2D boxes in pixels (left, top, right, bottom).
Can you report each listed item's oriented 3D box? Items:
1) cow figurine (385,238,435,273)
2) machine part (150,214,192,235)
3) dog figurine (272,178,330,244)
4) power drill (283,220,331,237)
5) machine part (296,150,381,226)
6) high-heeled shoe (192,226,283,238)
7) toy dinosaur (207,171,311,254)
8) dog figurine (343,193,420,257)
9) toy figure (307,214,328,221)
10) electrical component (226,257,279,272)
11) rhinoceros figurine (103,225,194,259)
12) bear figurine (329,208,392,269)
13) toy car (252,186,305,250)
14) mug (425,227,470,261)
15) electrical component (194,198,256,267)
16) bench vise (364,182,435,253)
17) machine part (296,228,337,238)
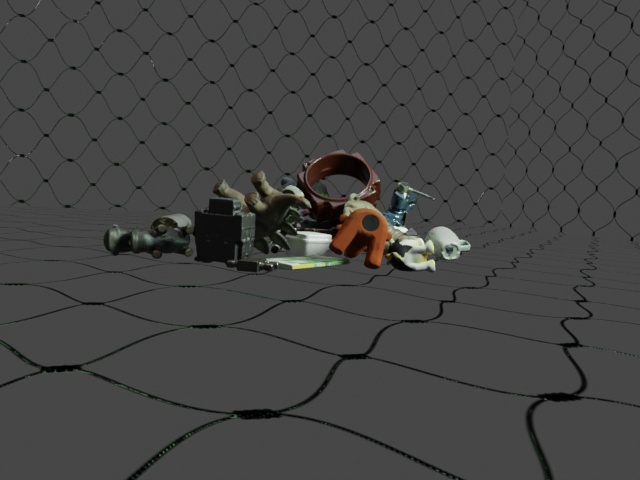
[{"bbox_3d":[0.179,0.033,1.164,0.098,0.068,0.167,-4,5,-9],"label":"cow figurine"},{"bbox_3d":[-0.398,-0.030,1.445,0.079,0.079,0.243,3,6,-2],"label":"machine part"},{"bbox_3d":[-0.085,-0.082,1.548,0.192,0.108,0.219,4,38,19],"label":"dog figurine"},{"bbox_3d":[-0.046,-0.026,1.699,0.232,0.086,0.207,5,-3,-12],"label":"power drill"},{"bbox_3d":[0.051,-0.148,1.476,0.201,0.087,0.201,-23,54,-13],"label":"machine part"},{"bbox_3d":[-0.238,-0.029,1.551,0.249,0.086,0.145,0,8,6],"label":"high-heeled shoe"},{"bbox_3d":[-0.166,-0.045,1.241,0.472,0.105,0.198,-5,-37,48],"label":"toy dinosaur"},{"bbox_3d":[0.159,-0.033,1.341,0.191,0.172,0.121,-3,14,16],"label":"dog figurine"},{"bbox_3d":[0.006,-0.087,1.679,0.064,0.057,0.155,-18,12,-23],"label":"toy figure"},{"bbox_3d":[-0.129,0.047,1.026,0.094,0.021,0.063,3,4,11],"label":"electrical component"},{"bbox_3d":[-0.361,-0.002,1.148,0.190,0.073,0.112,-1,8,-44],"label":"rhinoceros figurine"},{"bbox_3d":[0.081,0.003,1.192,0.120,0.132,0.196,25,-17,-3],"label":"bear figurine"},{"bbox_3d":[-0.121,-0.060,1.423,0.074,0.202,0.056,33,-13,27],"label":"toy car"},{"bbox_3d":[0.336,0.018,1.396,0.110,0.080,0.107,7,15,-3],"label":"mug"},{"bbox_3d":[-0.192,-0.018,1.079,0.115,0.134,0.058,5,8,19],"label":"electrical component"},{"bbox_3d":[0.193,-0.047,1.526,0.129,0.223,0.240,38,45,12],"label":"bench vise"},{"bbox_3d":[-0.003,-0.004,1.453,0.179,0.056,0.179,3,-1,0],"label":"machine part"}]
